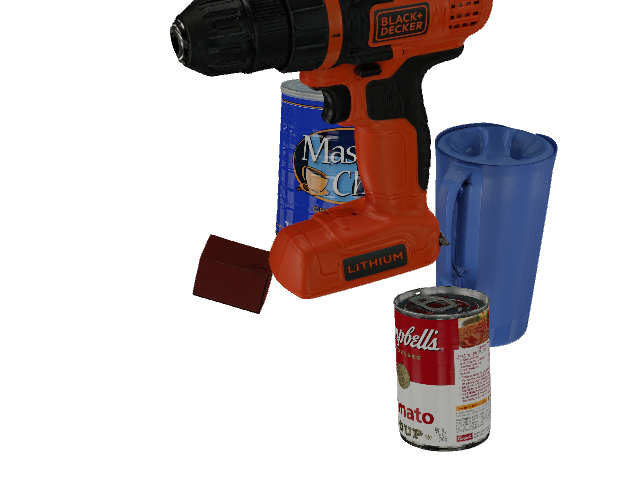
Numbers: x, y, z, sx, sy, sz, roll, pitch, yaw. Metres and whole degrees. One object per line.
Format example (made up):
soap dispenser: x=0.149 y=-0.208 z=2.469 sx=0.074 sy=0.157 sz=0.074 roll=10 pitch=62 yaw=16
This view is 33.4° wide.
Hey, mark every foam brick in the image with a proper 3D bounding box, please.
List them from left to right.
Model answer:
foam brick: x=-0.093 y=0.036 z=1.155 sx=0.078 sy=0.051 sz=0.053 roll=17 pitch=30 yaw=1

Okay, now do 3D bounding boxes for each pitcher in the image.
pitcher: x=0.185 y=-0.001 z=1.212 sx=0.149 sy=0.243 sz=0.145 roll=-4 pitch=26 yaw=-9

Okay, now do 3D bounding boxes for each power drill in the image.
power drill: x=0.008 y=-0.061 z=0.600 sx=0.184 sy=0.188 sz=0.057 roll=-13 pitch=35 yaw=-22

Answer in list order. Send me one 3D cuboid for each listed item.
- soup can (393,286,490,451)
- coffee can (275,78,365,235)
soup can: x=0.088 y=0.091 z=0.764 sx=0.068 sy=0.102 sz=0.068 roll=-3 pitch=14 yaw=1
coffee can: x=0.012 y=-0.072 z=0.981 sx=0.103 sy=0.140 sz=0.103 roll=3 pitch=16 yaw=-1
